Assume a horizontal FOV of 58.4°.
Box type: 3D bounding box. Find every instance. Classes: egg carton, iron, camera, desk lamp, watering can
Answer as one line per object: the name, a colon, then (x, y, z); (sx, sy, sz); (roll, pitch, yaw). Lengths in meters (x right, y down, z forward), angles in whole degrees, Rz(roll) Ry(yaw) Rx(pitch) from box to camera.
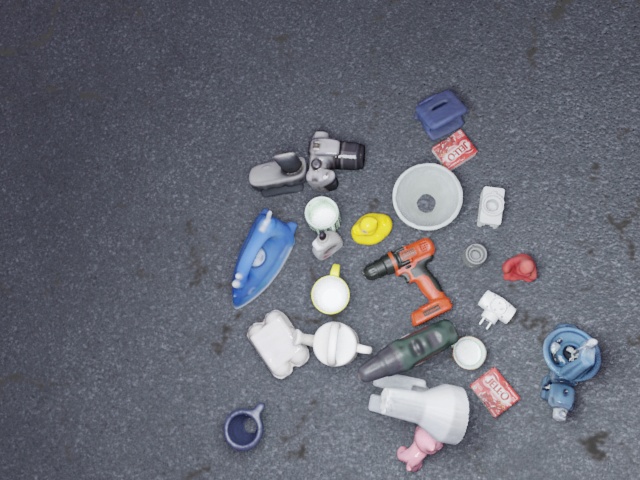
egg carton: (-0.098, 0.248, 1.368); (0.107, 0.069, 0.150); (-38, 77, -2)
iron: (-0.158, 0.046, 1.378); (0.118, 0.141, 0.258); (25, 83, 11)
camera: (0.041, -0.199, 1.424); (0.136, 0.101, 0.143); (5, 80, 8)
desk lamp: (0.207, 0.357, 1.238); (0.203, 0.213, 0.118); (10, 80, 9)
watering can: (0.027, 0.236, 1.292); (0.172, 0.194, 0.101); (-13, 78, 4)

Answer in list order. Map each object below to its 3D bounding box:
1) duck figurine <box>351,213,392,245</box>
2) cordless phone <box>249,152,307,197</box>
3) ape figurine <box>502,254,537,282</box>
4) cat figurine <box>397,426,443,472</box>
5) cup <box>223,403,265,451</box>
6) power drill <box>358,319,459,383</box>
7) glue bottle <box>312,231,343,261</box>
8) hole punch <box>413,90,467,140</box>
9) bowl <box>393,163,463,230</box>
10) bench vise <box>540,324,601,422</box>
duck figurine: (0.124, -0.033, 1.389); (0.104, 0.086, 0.077); (-20, 77, 2)
cordless phone: (-0.109, -0.176, 1.394); (0.147, 0.185, 0.094); (-14, 77, 4)
ape figurine: (0.469, 0.065, 1.327); (0.077, 0.092, 0.076); (39, 86, 12)
cat figurine: (0.227, 0.457, 1.265); (0.067, 0.118, 0.128); (37, 85, 12)
cup: (-0.161, 0.423, 1.328); (0.091, 0.095, 0.118); (36, 85, 12)
power drill: (0.191, 0.250, 1.263); (0.229, 0.208, 0.075); (-28, 77, 1)
glue bottle: (0.012, 0.005, 1.350); (0.078, 0.173, 0.037); (-39, 77, -2)
hole punch: (0.297, -0.318, 1.423); (0.108, 0.091, 0.101); (-28, 77, 1)
bowl: (0.259, -0.097, 1.392); (0.167, 0.075, 0.167); (-1, 79, 6)
bench vise: (0.543, 0.278, 1.211); (0.121, 0.220, 0.207); (-5, 78, 6)
